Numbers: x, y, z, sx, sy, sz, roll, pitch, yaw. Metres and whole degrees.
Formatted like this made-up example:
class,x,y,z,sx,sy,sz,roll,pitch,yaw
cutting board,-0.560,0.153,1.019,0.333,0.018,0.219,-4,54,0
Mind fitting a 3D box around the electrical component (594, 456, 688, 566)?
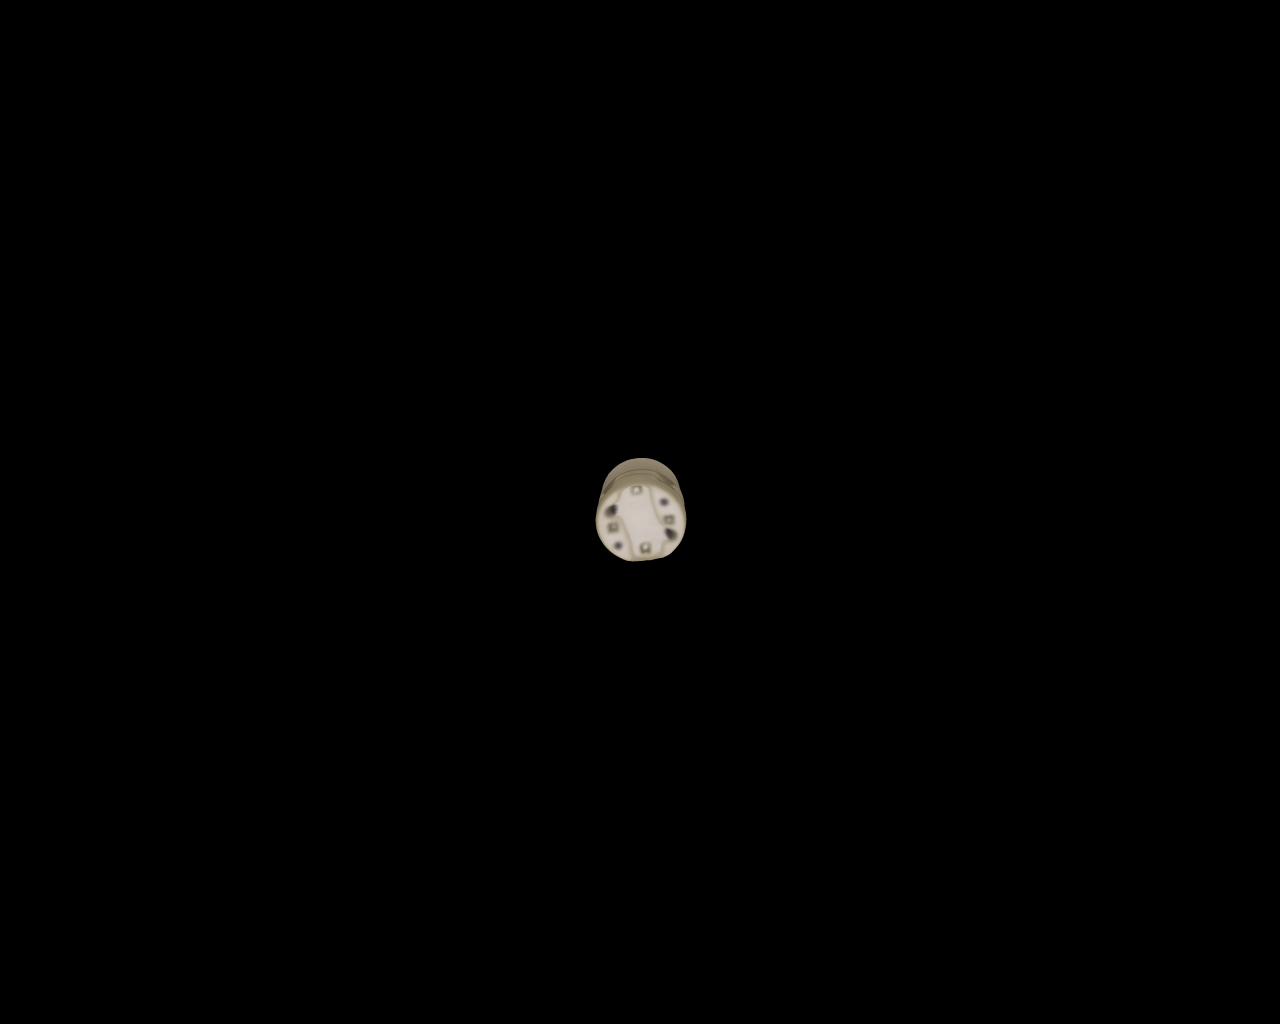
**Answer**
class,x,y,z,sx,sy,sz,roll,pitch,yaw
electrical component,0.001,-0.003,0.650,0.055,0.055,0.047,0,25,0
